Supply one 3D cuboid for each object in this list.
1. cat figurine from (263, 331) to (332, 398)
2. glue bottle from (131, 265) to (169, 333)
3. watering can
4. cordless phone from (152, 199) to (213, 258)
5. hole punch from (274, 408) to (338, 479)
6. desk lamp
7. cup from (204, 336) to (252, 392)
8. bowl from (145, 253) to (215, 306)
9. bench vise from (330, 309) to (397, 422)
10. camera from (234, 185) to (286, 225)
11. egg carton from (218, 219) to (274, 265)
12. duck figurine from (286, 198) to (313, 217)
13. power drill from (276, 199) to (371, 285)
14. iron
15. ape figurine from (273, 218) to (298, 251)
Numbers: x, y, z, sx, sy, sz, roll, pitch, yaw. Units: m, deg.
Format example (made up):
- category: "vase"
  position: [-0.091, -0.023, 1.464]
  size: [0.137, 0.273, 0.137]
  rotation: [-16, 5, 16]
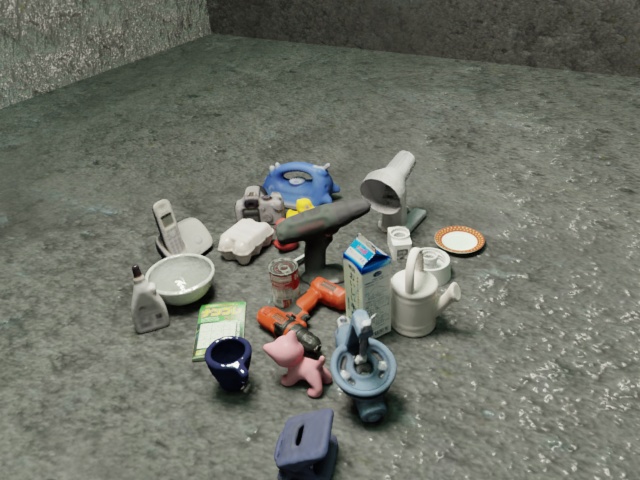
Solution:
- category: "cat figurine"
  position: [-0.043, 0.233, 1.121]
  size: [0.127, 0.118, 0.067]
  rotation: [13, 37, 24]
- category: "glue bottle"
  position: [-0.388, 0.126, 1.270]
  size: [0.078, 0.173, 0.037]
  rotation: [-14, 34, -15]
- category: "watering can"
  position: [0.210, 0.104, 1.223]
  size: [0.172, 0.194, 0.101]
  rotation: [-1, 33, 4]
- category: "cordless phone"
  position: [-0.366, -0.035, 1.504]
  size: [0.093, 0.185, 0.148]
  rotation: [18, 39, 30]
- category: "hole punch"
  position: [-0.025, 0.346, 0.970]
  size: [0.101, 0.091, 0.108]
  rotation: [2, 33, 9]
- category: "desk lamp"
  position: [0.203, -0.122, 1.554]
  size: [0.117, 0.214, 0.204]
  rotation: [17, 38, 29]
- category: "cup"
  position: [-0.167, 0.257, 1.118]
  size: [0.092, 0.095, 0.117]
  rotation: [-24, 38, -27]
- category: "bowl"
  position: [-0.333, 0.107, 1.384]
  size: [0.167, 0.075, 0.167]
  rotation: [-3, 33, 2]
- category: "bench vise"
  position: [0.059, 0.201, 1.066]
  size: [0.122, 0.220, 0.206]
  rotation: [-21, 37, -25]
- category: "camera"
  position: [-0.174, -0.116, 1.687]
  size: [0.143, 0.101, 0.136]
  rotation: [-3, 33, 1]
- category: "egg carton"
  position: [-0.199, 0.000, 1.540]
  size: [0.107, 0.069, 0.150]
  rotation: [14, 37, 26]
- category: "duck figurine"
  position: [-0.048, -0.079, 1.630]
  size: [0.104, 0.086, 0.078]
  rotation: [11, 36, 21]
- category: "power drill"
  position: [0.013, 0.005, 1.383]
  size: [0.229, 0.209, 0.075]
  rotation: [-8, 33, -7]
- category: "iron"
  position: [-0.075, -0.178, 1.735]
  size: [0.257, 0.142, 0.119]
  rotation: [7, 35, 17]
- category: "ape figurine"
  position: [-0.097, -0.019, 1.537]
  size: [0.076, 0.092, 0.078]
  rotation: [4, 34, 12]
